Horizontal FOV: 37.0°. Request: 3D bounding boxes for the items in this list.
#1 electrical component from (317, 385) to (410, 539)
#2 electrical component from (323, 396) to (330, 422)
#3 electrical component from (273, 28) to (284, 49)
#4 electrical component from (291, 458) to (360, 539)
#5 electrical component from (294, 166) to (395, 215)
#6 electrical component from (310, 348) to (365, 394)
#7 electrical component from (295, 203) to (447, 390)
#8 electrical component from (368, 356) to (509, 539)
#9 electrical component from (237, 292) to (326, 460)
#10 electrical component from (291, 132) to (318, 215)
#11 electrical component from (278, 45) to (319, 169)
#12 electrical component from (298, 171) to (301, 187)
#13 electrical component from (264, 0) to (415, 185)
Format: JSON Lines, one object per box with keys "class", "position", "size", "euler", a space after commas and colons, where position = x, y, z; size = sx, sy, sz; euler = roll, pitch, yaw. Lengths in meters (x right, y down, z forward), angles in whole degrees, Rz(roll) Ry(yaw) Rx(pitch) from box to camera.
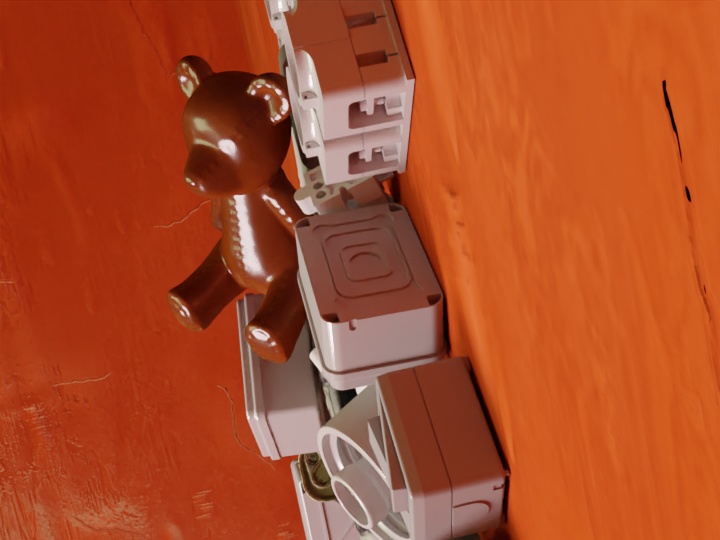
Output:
{"class": "electrical component", "position": [0.017, 0.132, 0.688], "size": [0.108, 0.060, 0.108], "euler": [43, 153, 28]}
{"class": "electrical component", "position": [-0.023, 0.108, 0.959], "size": [0.113, 0.078, 0.057], "euler": [42, 162, 22]}
{"class": "electrical component", "position": [-0.048, -0.223, 0.841], "size": [0.099, 0.048, 0.099], "euler": [85, 171, -49]}
{"class": "electrical component", "position": [-0.007, 0.240, 1.115], "size": [0.056, 0.109, 0.108], "euler": [-128, 26, -71]}
{"class": "electrical component", "position": [-0.004, -0.047, 0.737], "size": [0.055, 0.066, 0.048], "euler": [56, -171, -43]}
{"class": "electrical component", "position": [0.012, 0.058, 0.755], "size": [0.057, 0.078, 0.058], "euler": [48, 177, 37]}
{"class": "electrical component", "position": [0.005, 0.016, 0.683], "size": [0.113, 0.078, 0.057], "euler": [-109, 12, -51]}
{"class": "electrical component", "position": [0.039, 0.097, 0.604], "size": [0.061, 0.061, 0.096], "euler": [85, 171, -50]}
{"class": "electrical component", "position": [-0.062, 0.086, 0.878], "size": [0.108, 0.056, 0.108], "euler": [84, 177, -63]}
{"class": "electrical component", "position": [-0.026, -0.096, 0.891], "size": [0.099, 0.048, 0.099], "euler": [-113, 12, -61]}
{"class": "electrical component", "position": [-0.027, -0.130, 0.804], "size": [0.059, 0.054, 0.095], "euler": [85, 170, -52]}
{"class": "electrical component", "position": [-0.030, -0.078, 0.977], "size": [0.040, 0.046, 0.040], "euler": [168, 90, -84]}
{"class": "electrical component", "position": [-0.022, -0.159, 0.662], "size": [0.105, 0.060, 0.186], "euler": [91, 165, -67]}
